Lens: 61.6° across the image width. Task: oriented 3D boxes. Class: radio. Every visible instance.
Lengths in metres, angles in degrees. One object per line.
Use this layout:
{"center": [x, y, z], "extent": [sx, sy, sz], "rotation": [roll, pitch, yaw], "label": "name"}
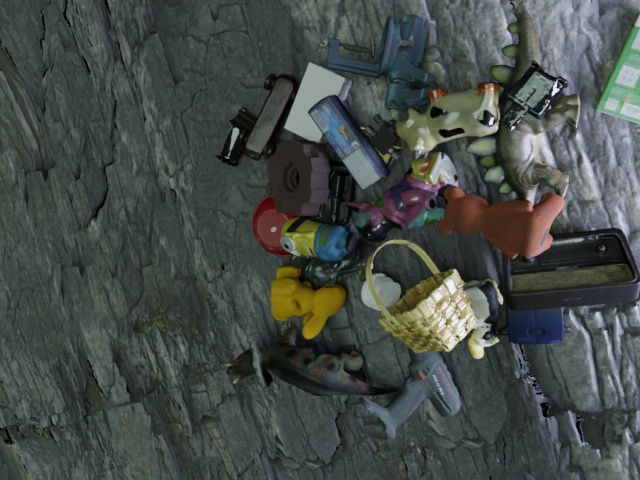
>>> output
{"center": [0.471, 0.057, 1.028], "extent": [0.230, 0.131, 0.073], "rotation": [-7, 143, 19], "label": "radio"}

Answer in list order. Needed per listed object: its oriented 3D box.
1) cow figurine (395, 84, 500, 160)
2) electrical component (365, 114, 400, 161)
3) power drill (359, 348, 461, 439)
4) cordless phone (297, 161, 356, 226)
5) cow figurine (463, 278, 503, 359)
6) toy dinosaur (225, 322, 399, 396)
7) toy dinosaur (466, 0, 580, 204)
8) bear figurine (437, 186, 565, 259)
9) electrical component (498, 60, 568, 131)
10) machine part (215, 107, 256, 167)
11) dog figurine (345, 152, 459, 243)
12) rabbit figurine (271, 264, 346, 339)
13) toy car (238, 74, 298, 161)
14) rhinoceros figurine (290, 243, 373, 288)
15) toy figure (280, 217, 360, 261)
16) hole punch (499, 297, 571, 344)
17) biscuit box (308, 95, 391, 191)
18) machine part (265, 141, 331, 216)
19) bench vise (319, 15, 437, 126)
{"center": [0.238, -0.220, 1.012], "extent": [0.195, 0.085, 0.127], "rotation": [-1, 98, 27], "label": "cow figurine"}
{"center": [0.134, -0.206, 1.088], "extent": [0.094, 0.021, 0.063], "rotation": [48, 143, 4], "label": "electrical component"}
{"center": [0.189, 0.320, 1.196], "extent": [0.207, 0.086, 0.232], "rotation": [-37, 93, -12], "label": "power drill"}
{"center": [-0.015, -0.112, 1.222], "extent": [0.184, 0.089, 0.146], "rotation": [15, 107, 29], "label": "cordless phone"}
{"center": [0.346, 0.166, 1.142], "extent": [0.098, 0.068, 0.167], "rotation": [-13, 98, 12], "label": "cow figurine"}
{"center": [-0.028, 0.300, 1.240], "extent": [0.405, 0.192, 0.131], "rotation": [13, 107, 19], "label": "toy dinosaur"}
{"center": [0.386, -0.231, 1.023], "extent": [0.199, 0.105, 0.470], "rotation": [6, 102, 20], "label": "toy dinosaur"}
{"center": [0.332, -0.041, 1.010], "extent": [0.196, 0.132, 0.120], "rotation": [22, 124, 34], "label": "bear figurine"}
{"center": [0.370, -0.246, 0.950], "extent": [0.075, 0.047, 0.119], "rotation": [39, 109, 19], "label": "electrical component"}
{"center": [-0.192, -0.237, 1.274], "extent": [0.084, 0.039, 0.139], "rotation": [37, 110, 4], "label": "machine part"}
{"center": [0.166, -0.087, 1.134], "extent": [0.219, 0.108, 0.191], "rotation": [-4, 62, 40], "label": "dog figurine"}
{"center": [-0.025, 0.146, 1.253], "extent": [0.173, 0.122, 0.162], "rotation": [0, 104, 1], "label": "rabbit figurine"}
{"center": [-0.112, -0.276, 1.216], "extent": [0.089, 0.053, 0.202], "rotation": [26, 97, 0], "label": "toy car"}
{"center": [0.027, 0.044, 1.213], "extent": [0.190, 0.073, 0.112], "rotation": [-6, 55, 10], "label": "rhinoceros figurine"}
{"center": [-0.001, -0.001, 1.164], "extent": [0.180, 0.089, 0.082], "rotation": [5, 125, 26], "label": "toy figure"}
{"center": [0.437, 0.162, 1.095], "extent": [0.142, 0.092, 0.115], "rotation": [-6, 102, 17], "label": "hole punch"}
{"center": [0.061, -0.202, 1.108], "extent": [0.059, 0.063, 0.202], "rotation": [-34, 92, 27], "label": "biscuit box"}
{"center": [-0.050, -0.134, 1.168], "extent": [0.180, 0.056, 0.179], "rotation": [6, 98, 49], "label": "machine part"}
{"center": [0.113, -0.350, 1.080], "extent": [0.241, 0.129, 0.223], "rotation": [11, 98, -2], "label": "bench vise"}
